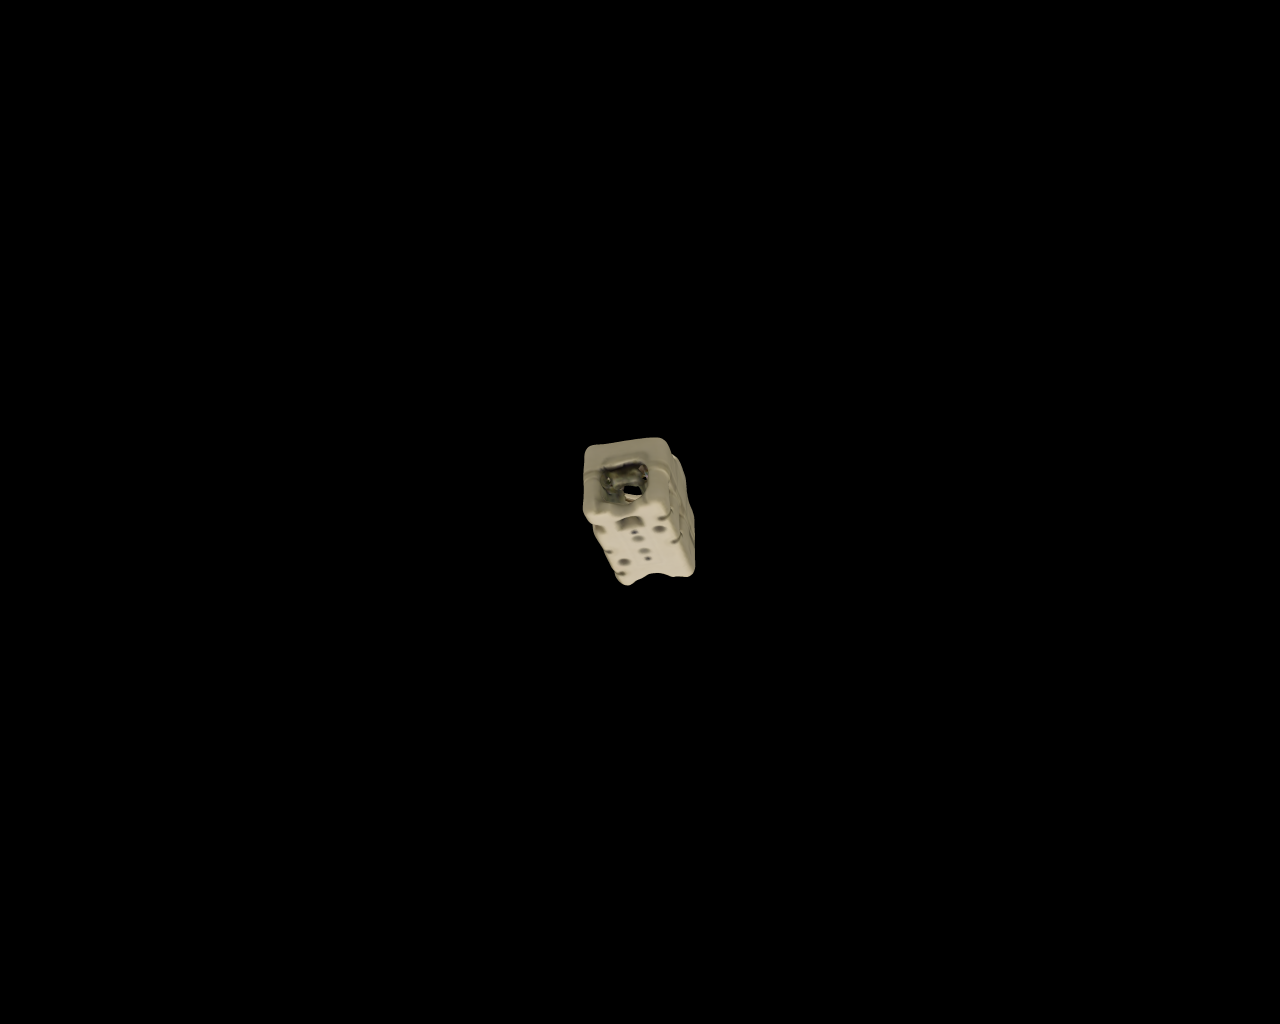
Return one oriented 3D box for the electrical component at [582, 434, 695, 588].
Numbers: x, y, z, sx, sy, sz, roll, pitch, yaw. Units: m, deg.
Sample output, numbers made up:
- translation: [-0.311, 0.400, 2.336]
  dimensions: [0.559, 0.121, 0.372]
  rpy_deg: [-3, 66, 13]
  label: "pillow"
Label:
- translation: [0.001, -0.003, 0.650]
  dimensions: [0.050, 0.056, 0.089]
  rpy_deg: [-8, -35, 11]
  label: "electrical component"
